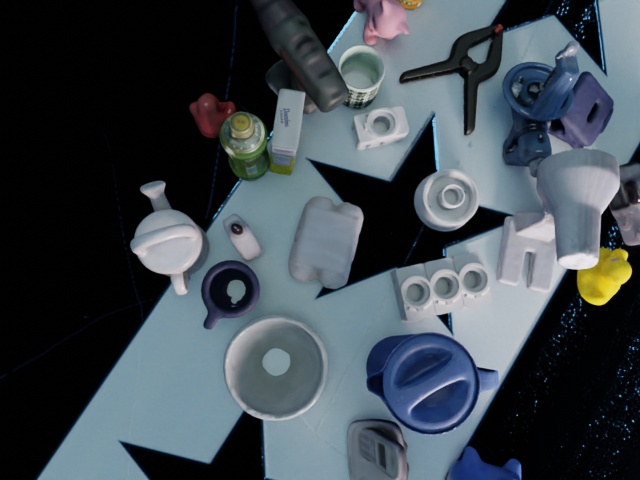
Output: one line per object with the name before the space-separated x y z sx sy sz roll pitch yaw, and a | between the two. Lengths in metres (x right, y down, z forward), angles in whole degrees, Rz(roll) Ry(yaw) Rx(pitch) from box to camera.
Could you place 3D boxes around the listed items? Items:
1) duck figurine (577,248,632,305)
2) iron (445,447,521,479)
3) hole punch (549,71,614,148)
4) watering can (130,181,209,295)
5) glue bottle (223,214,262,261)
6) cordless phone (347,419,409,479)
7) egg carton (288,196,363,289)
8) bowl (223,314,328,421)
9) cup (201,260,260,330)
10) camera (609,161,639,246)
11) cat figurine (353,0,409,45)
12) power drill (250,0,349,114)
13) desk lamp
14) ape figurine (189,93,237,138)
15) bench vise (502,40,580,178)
duck figurine | 0.498 0.061 0.988 0.077 0.086 0.105 23 82 -1
iron | 0.254 0.471 0.893 0.118 0.141 0.258 15 82 -2
hole punch | 0.468 -0.229 1.018 0.101 0.091 0.109 31 82 0
watering can | -0.239 -0.003 0.889 0.101 0.194 0.173 -37 87 -7
glue bottle | -0.127 -0.010 0.908 0.037 0.173 0.078 -35 86 -7
cordless phone | 0.097 0.358 0.874 0.094 0.185 0.148 -6 83 -4
egg carton | 0.009 0.003 0.968 0.107 0.069 0.150 14 82 -2
bowl | -0.071 0.204 0.936 0.167 0.074 0.167 1 83 -4
cup | -0.149 0.094 0.934 0.091 0.095 0.118 30 82 0
camera | 0.595 -0.077 1.004 0.137 0.100 0.143 -16 84 -6
cat figurine | 0.108 -0.402 1.000 0.067 0.117 0.128 -17 84 -6
power drill | -0.044 -0.294 0.931 0.076 0.208 0.229 -38 87 -7
desk lamp | 0.386 -0.025 0.926 0.118 0.213 0.203 11 82 -2
ape figurine | -0.185 -0.219 0.970 0.078 0.092 0.076 18 82 -1
bench vise | 0.379 -0.218 0.946 0.121 0.219 0.207 -16 84 -5
